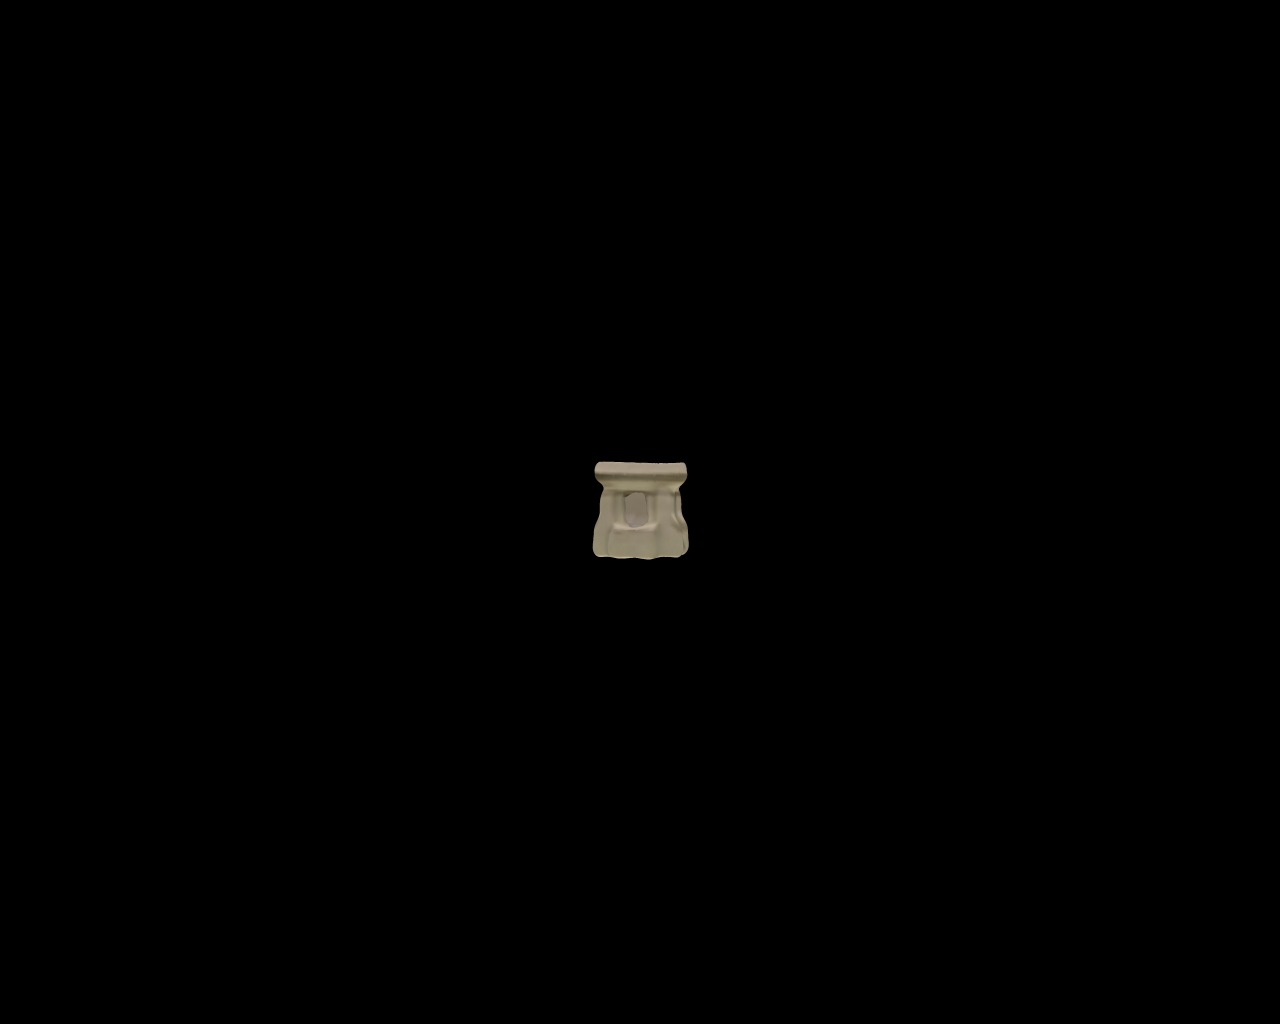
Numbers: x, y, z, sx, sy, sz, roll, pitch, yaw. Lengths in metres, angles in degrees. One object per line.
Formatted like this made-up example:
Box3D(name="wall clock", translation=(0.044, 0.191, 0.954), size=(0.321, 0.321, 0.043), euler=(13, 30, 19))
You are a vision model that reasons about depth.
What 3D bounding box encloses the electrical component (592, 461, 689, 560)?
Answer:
Box3D(name="electrical component", translation=(0.001, -0.003, 0.650), size=(0.058, 0.057, 0.078), euler=(0, 3, 11))
